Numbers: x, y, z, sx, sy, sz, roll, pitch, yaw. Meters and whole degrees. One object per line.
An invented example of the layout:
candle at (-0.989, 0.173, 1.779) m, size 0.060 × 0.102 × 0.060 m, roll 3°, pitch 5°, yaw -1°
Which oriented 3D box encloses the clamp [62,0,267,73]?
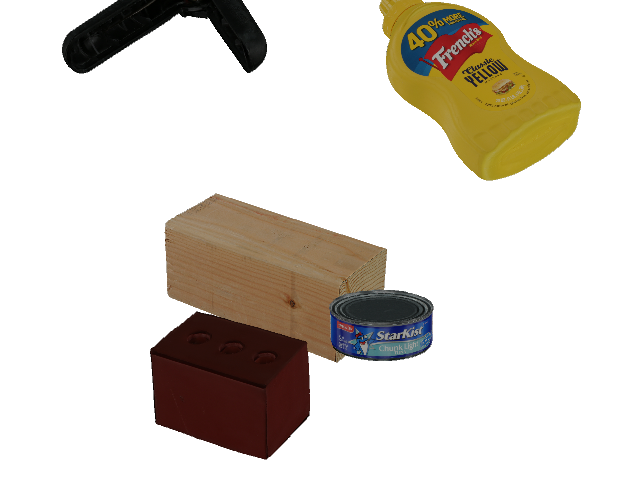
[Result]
clamp at (-0.070, -0.152, 0.653) m, size 0.120 × 0.171 × 0.039 m, roll 12°, pitch -41°, yaw 14°

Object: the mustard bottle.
mustard bottle at (0.108, -0.135, 0.840) m, size 0.096 × 0.192 × 0.058 m, roll -30°, pitch -32°, yaw -15°

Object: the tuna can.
tuna can at (0.050, 0.069, 0.879) m, size 0.086 × 0.034 × 0.086 m, roll -1°, pitch 15°, yaw 0°

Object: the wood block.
wood block at (-0.047, 0.034, 1.065) m, size 0.206 × 0.091 × 0.090 m, roll 19°, pitch 33°, yaw 28°

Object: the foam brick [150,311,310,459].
foam brick at (-0.051, 0.083, 0.615) m, size 0.078 × 0.051 × 0.052 m, roll 13°, pitch 27°, yaw 23°
